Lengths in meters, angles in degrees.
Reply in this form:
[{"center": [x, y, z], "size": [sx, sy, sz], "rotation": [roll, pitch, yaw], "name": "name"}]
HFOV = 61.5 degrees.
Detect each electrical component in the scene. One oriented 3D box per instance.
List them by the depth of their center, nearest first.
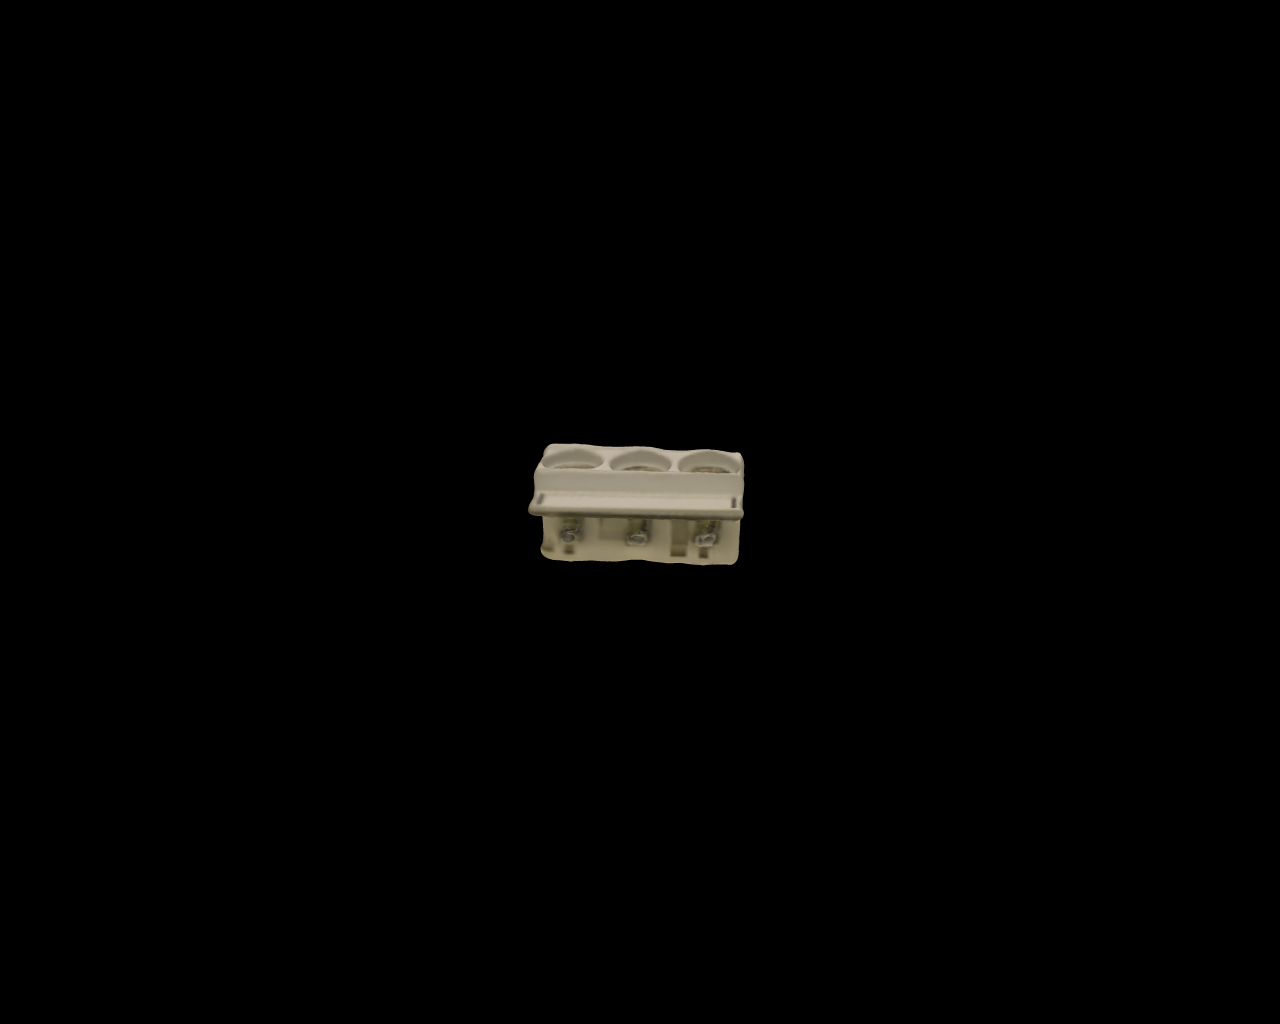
[{"center": [0.001, -0.003, 0.650], "size": [0.121, 0.063, 0.079], "rotation": [2, 24, 5], "name": "electrical component"}]
